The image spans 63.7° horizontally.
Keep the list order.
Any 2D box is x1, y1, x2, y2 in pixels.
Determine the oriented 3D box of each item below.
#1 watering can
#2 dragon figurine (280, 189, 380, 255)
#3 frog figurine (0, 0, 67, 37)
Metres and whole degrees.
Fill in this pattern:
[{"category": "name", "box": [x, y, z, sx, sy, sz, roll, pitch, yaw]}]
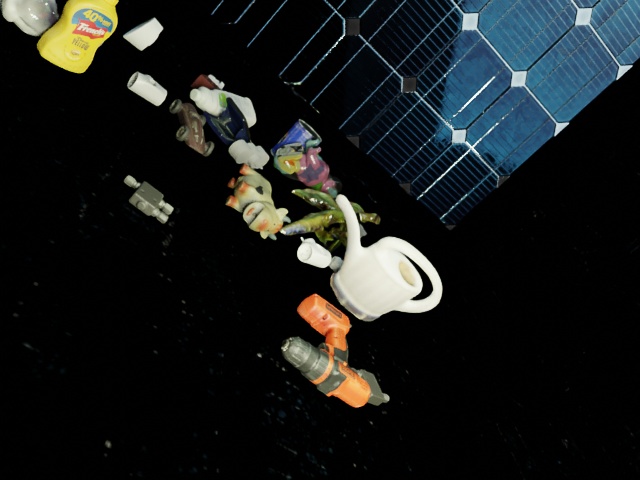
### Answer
[{"category": "watering can", "box": [0.109, 0.058, 1.146, 0.345, 0.221, 0.106, 41, 35, -14]}, {"category": "dragon figurine", "box": [0.004, -0.071, 1.416, 0.410, 0.120, 0.246, 6, 25, -42]}, {"category": "frog figurine", "box": [-0.580, -0.459, 0.994, 0.159, 0.120, 0.141, 3, 38, -10]}]
